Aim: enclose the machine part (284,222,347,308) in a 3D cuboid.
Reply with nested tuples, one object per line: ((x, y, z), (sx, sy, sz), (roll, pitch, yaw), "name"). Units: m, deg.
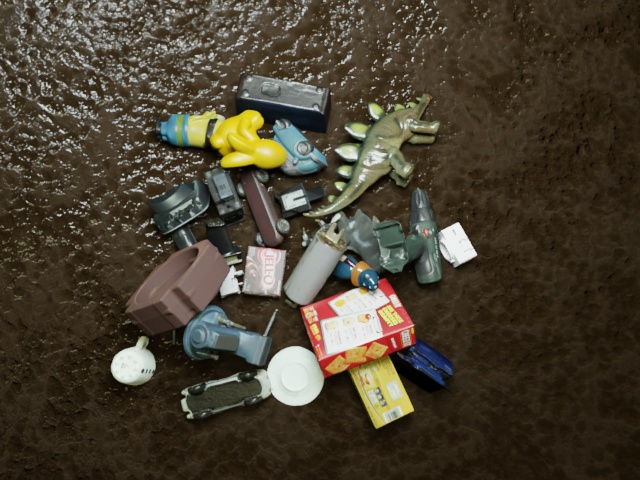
((-0.011, 0.063, 1.207), (0.079, 0.079, 0.243), (34, 116, 6), "machine part")

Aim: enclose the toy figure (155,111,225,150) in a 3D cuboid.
((-0.310, -0.263, 1.316), (0.180, 0.082, 0.089), (-2, 89, -6), "toy figure")

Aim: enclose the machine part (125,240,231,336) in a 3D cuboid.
((-0.304, 0.103, 1.158), (0.087, 0.201, 0.201), (54, 39, -21), "machine part")

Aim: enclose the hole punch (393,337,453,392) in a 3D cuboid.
((0.236, 0.271, 1.194), (0.142, 0.115, 0.092), (37, 71, 6), "hole punch")

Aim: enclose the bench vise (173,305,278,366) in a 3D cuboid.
((-0.230, 0.202, 1.184), (0.241, 0.223, 0.128), (13, 95, 34), "bench vise")

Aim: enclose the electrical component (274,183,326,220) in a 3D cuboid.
((-0.047, -0.097, 1.300), (0.119, 0.047, 0.075), (-22, 79, -6), "electrical component")

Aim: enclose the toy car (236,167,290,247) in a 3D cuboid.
((-0.135, -0.079, 1.278), (0.089, 0.053, 0.202), (-34, 72, 38), "toy car")

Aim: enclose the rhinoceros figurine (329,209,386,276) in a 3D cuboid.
((0.100, -0.004, 1.275), (0.112, 0.073, 0.190), (-38, 83, 2), "rhinoceros figurine")

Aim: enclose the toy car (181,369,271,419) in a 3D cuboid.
((-0.209, 0.342, 1.197), (0.202, 0.056, 0.073), (-14, 85, -3), "toy car")

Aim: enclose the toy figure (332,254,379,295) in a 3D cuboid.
((0.078, 0.071, 1.227), (0.155, 0.064, 0.058), (23, 77, 39), "toy figure")

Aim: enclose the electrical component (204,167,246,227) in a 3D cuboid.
((-0.222, -0.104, 1.254), (0.058, 0.134, 0.115), (-23, 80, -8), "electrical component")

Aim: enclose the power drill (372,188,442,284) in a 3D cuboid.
((0.204, -0.008, 1.224), (0.086, 0.207, 0.232), (-14, 84, 32), "power drill")

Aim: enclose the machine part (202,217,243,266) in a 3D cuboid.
((-0.228, 0.008, 1.243), (0.084, 0.138, 0.039), (-15, 35, 0), "machine part")

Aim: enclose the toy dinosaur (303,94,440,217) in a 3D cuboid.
((0.142, -0.207, 1.298), (0.199, 0.105, 0.471), (30, 66, 13), "toy dinosaur")

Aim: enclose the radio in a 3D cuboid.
((-0.089, -0.332, 1.308), (0.230, 0.131, 0.073), (9, 79, 1), "radio")

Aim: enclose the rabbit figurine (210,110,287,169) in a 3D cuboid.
((-0.158, -0.219, 1.237), (0.173, 0.162, 0.121), (31, 117, 25), "rabbit figurine")

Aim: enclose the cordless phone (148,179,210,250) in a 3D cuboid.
((-0.302, -0.035, 1.257), (0.147, 0.089, 0.184), (-28, 89, 15), "cordless phone")

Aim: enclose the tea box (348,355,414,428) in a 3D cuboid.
((0.127, 0.319, 1.201), (0.098, 0.068, 0.169), (-22, 78, -6), "tea box")

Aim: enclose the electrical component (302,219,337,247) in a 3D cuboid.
((-0.002, -0.004, 1.257), (0.045, 0.102, 0.078), (4, 67, -37), "electrical component")

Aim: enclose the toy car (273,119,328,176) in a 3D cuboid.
((-0.066, -0.210, 1.300), (0.103, 0.109, 0.162), (-47, 73, 8), "toy car")
